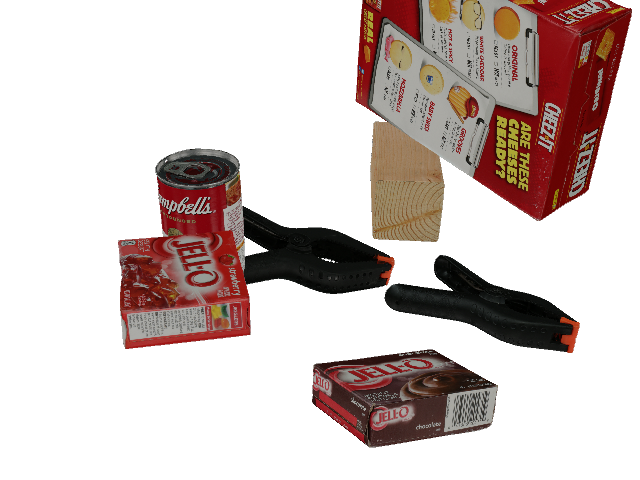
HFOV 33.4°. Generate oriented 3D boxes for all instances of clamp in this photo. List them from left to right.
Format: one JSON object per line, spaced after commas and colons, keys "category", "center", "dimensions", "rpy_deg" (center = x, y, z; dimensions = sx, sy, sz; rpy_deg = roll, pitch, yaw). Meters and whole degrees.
{"category": "clamp", "center": [-0.031, 0.018, 1.065], "dimensions": [0.210, 0.036, 0.164], "rpy_deg": [14, 31, -3]}
{"category": "clamp", "center": [0.156, 0.057, 0.985], "dimensions": [0.172, 0.039, 0.120], "rpy_deg": [19, 30, 17]}

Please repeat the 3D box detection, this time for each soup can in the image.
{"category": "soup can", "center": [-0.098, -0.016, 0.881], "dimensions": [0.068, 0.102, 0.068], "rpy_deg": [-1, 30, 0]}

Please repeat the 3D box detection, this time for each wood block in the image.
{"category": "wood block", "center": [0.118, -0.086, 1.494], "dimensions": [0.091, 0.090, 0.206], "rpy_deg": [3, 28, 0]}

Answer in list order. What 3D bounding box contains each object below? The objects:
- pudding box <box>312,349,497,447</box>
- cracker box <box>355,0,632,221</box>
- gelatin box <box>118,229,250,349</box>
{"category": "pudding box", "center": [0.062, 0.117, 0.808], "dimensions": [0.113, 0.039, 0.090], "rpy_deg": [-2, 14, -28]}
{"category": "cracker box", "center": [0.124, -0.141, 0.835], "dimensions": [0.072, 0.164, 0.214], "rpy_deg": [-28, 49, -31]}
{"category": "gelatin box", "center": [-0.083, 0.026, 0.639], "dimensions": [0.073, 0.030, 0.089], "rpy_deg": [-5, 28, -8]}
